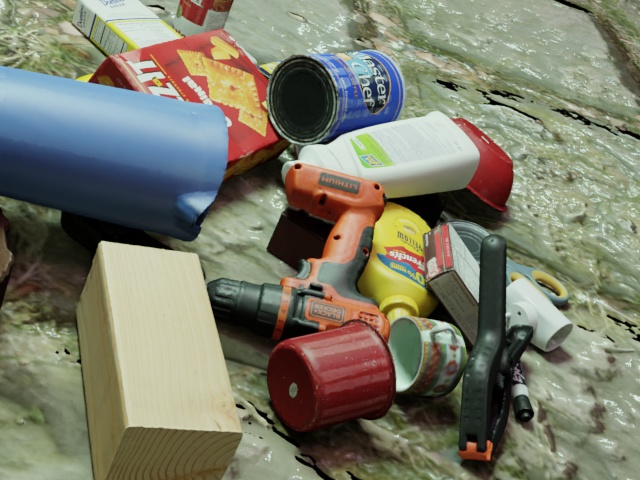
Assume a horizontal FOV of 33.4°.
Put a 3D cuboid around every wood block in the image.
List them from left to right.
[{"bbox_3d":[-0.136,0.104,0.860,0.090,0.090,0.206,9,36,-25],"label":"wood block"}]

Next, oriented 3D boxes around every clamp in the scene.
[{"bbox_3d":[-0.201,0.001,1.013,0.172,0.039,0.120,38,27,26],"label":"clamp"},{"bbox_3d":[0.172,0.123,1.040,0.036,0.164,0.210,-1,57,26],"label":"clamp"}]

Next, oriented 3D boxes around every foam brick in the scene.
[{"bbox_3d":[-0.007,0.001,1.135,0.078,0.051,0.052,32,33,10],"label":"foam brick"}]

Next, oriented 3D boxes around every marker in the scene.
[{"bbox_3d":[0.203,0.143,1.107,0.020,0.020,0.121,17,33,-13],"label":"marker"}]

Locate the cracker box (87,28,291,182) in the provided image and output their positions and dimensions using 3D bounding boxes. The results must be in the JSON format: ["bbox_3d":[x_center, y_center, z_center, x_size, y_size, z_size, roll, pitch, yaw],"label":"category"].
[{"bbox_3d":[-0.135,-0.147,1.205,0.164,0.072,0.213,51,35,6],"label":"cracker box"}]

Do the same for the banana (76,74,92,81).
[{"bbox_3d":[-0.221,-0.166,1.250,0.197,0.037,0.070,-6,63,-38],"label":"banana"}]

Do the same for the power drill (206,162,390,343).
[{"bbox_3d":[-0.013,0.017,1.050,0.184,0.057,0.187,15,59,-7],"label":"power drill"}]

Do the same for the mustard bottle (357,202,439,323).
[{"bbox_3d":[0.082,0.037,1.139,0.096,0.058,0.191,31,30,-17],"label":"mustard bottle"}]

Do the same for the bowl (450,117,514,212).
[{"bbox_3d":[0.200,-0.110,1.391,0.162,0.055,0.162,37,16,-13],"label":"bowl"}]

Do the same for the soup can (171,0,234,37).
[{"bbox_3d":[-0.157,-0.299,1.421,0.068,0.102,0.068,18,33,-12],"label":"soup can"}]

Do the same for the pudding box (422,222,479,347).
[{"bbox_3d":[0.151,0.050,1.138,0.113,0.039,0.090,51,23,-26],"label":"pudding box"}]

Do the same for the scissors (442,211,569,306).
[{"bbox_3d":[0.229,0.024,1.302,0.096,0.016,0.202,-1,41,-36],"label":"scissors"}]

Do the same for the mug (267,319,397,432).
[{"bbox_3d":[0.000,0.118,0.946,0.081,0.093,0.117,-8,19,-36],"label":"mug"}]

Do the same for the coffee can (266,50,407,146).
[{"bbox_3d":[0.020,-0.167,1.238,0.103,0.103,0.140,41,32,23],"label":"coffee can"}]

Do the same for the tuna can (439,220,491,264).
[{"bbox_3d":[0.167,0.015,1.243,0.086,0.034,0.086,11,39,-9],"label":"tuna can"}]

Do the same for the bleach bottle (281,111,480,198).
[{"bbox_3d":[0.061,-0.090,1.203,0.250,0.068,0.103,-10,46,-38],"label":"bleach bottle"}]

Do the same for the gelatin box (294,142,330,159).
[{"bbox_3d":[-0.004,-0.141,1.317,0.030,0.089,0.073,-6,11,35],"label":"gelatin box"}]

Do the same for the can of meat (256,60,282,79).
[{"bbox_3d":[-0.047,-0.188,1.381,0.102,0.057,0.083,36,31,15],"label":"can of meat"}]

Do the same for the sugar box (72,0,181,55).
[{"bbox_3d":[-0.227,-0.250,1.357,0.176,0.048,0.093,40,34,29],"label":"sugar box"}]

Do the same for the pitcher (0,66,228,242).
[{"bbox_3d":[-0.217,-0.089,0.974,0.242,0.145,0.149,12,-10,-26],"label":"pitcher"}]
